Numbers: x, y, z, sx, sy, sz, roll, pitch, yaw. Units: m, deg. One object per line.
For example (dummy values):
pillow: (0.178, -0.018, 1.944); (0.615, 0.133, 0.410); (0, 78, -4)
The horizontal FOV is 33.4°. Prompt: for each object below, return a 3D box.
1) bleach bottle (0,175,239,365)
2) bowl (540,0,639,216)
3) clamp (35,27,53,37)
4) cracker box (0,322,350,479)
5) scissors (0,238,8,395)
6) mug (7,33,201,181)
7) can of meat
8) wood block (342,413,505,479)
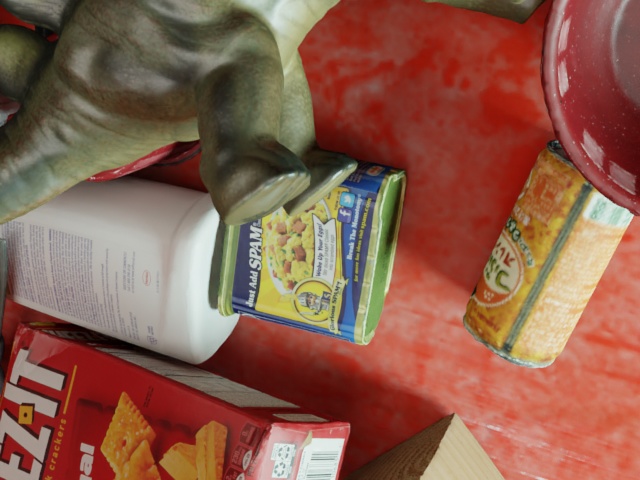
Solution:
bleach bottle: (-0.169, -0.008, 0.635); (0.251, 0.068, 0.103); (16, 123, 18)
bowl: (0.181, -0.087, 0.483); (0.162, 0.055, 0.162); (3, 107, 9)
clamp: (-0.162, -0.166, 0.556); (0.039, 0.120, 0.172); (55, 128, 29)
cracker box: (-0.101, 0.149, 0.590); (0.214, 0.072, 0.164); (14, 90, 39)
scissors: (-0.222, 0.062, 0.670); (0.096, 0.016, 0.202); (24, 131, 23)
mug: (-0.121, -0.077, 0.591); (0.117, 0.081, 0.093); (-8, 102, 22)
can of meat: (-0.004, 0.001, 0.583); (0.084, 0.057, 0.102); (13, 109, 15)
wood block: (0.093, 0.213, 0.587); (0.091, 0.090, 0.206); (-37, 90, 25)
